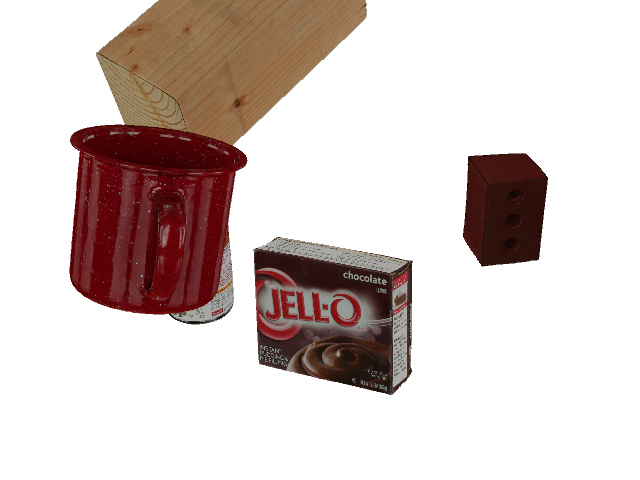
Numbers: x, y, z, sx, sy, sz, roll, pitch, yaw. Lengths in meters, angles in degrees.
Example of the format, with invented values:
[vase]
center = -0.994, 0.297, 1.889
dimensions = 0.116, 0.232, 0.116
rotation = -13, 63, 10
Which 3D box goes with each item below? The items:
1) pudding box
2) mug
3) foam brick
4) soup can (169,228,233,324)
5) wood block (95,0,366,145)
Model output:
[pudding box]
center = 0.009, 0.051, 0.751
dimensions = 0.114, 0.090, 0.039
rotation = 8, 22, 27
[mug]
center = -0.087, -0.008, 0.563
dimensions = 0.093, 0.081, 0.117
rotation = 3, 18, -20
[foam brick]
center = 0.152, -0.027, 0.882
dimensions = 0.053, 0.078, 0.051
rotation = -6, 29, -9
[soup can]
center = -0.118, 0.020, 1.014
dimensions = 0.068, 0.102, 0.068
rotation = -1, 32, 0
[wood block]
center = -0.064, -0.164, 0.849
dimensions = 0.090, 0.206, 0.091
rotation = 32, -25, 27
